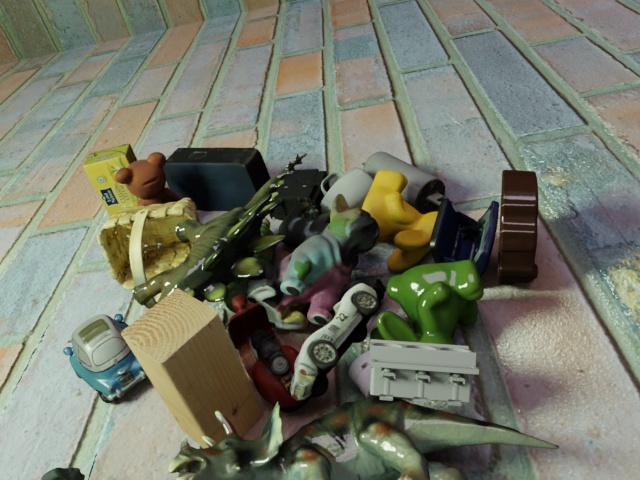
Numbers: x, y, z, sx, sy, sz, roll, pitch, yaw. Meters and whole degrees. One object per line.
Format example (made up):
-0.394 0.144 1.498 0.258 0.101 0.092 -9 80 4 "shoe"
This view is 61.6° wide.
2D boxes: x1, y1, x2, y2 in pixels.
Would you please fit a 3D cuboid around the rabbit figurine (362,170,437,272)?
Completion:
0.158 -0.029 0.943 0.173 0.121 0.162 18 47 10 "rabbit figurine"

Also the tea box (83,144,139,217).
-0.442 -0.119 1.202 0.098 0.169 0.068 -16 37 1 "tea box"

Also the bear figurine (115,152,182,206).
-0.358 -0.093 1.121 0.120 0.195 0.132 -38 42 -23 "bear figurine"

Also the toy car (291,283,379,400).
0.021 0.134 0.726 0.056 0.073 0.202 30 42 17 "toy car"

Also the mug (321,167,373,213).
0.045 -0.090 1.073 0.110 0.080 0.107 39 67 20 "mug"

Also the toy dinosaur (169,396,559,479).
0.043 0.247 0.628 0.405 0.131 0.192 -14 37 -9 "toy dinosaur"

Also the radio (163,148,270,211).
-0.226 -0.133 1.181 0.230 0.130 0.073 3 42 21 "radio"

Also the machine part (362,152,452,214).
0.165 -0.116 1.077 0.079 0.079 0.243 -29 40 -19 "machine part"

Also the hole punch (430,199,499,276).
0.237 0.006 0.848 0.092 0.115 0.142 0 53 27 "hole punch"

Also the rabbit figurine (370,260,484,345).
0.153 0.121 0.740 0.159 0.121 0.170 3 57 -2 "rabbit figurine"

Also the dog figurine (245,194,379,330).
-0.003 0.029 0.856 0.192 0.108 0.219 -15 34 45 "dog figurine"

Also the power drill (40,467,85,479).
-0.291 0.368 0.603 0.208 0.085 0.232 18 46 40 "power drill"

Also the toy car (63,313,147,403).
-0.343 0.174 0.851 0.109 0.102 0.162 -35 40 -24 "toy car"

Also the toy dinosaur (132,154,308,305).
-0.153 0.007 0.883 0.199 0.105 0.471 -14 36 35 "toy dinosaur"

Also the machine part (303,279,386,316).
0.038 0.095 0.873 0.139 0.039 0.084 -13 27 25 "machine part"

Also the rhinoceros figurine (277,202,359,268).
-0.002 -0.003 0.989 0.191 0.073 0.112 24 50 40 "rhinoceros figurine"

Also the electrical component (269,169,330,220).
-0.042 -0.101 1.142 0.115 0.058 0.134 0 40 15 "electrical component"

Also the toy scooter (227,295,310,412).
-0.080 0.152 0.766 0.075 0.135 0.184 -29 40 -19 "toy scooter"

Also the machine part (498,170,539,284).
0.307 -0.020 0.835 0.056 0.179 0.179 1 40 18 "machine part"
